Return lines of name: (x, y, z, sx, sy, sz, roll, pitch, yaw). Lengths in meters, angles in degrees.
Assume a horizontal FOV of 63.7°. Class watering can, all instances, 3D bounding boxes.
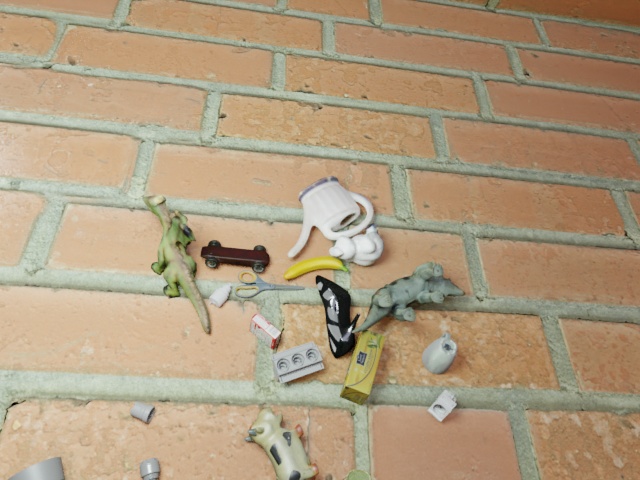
watering can: (0.005, -0.083, 1.641, 0.351, 0.101, 0.228, -23, 62, -25)

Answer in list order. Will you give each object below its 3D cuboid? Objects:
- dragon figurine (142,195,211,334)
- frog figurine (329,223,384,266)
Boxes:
dragon figurine: (-0.380, 0.037, 1.402, 0.123, 0.237, 0.416, -23, 60, -30)
frog figurine: (0.114, 0.030, 1.559, 0.161, 0.136, 0.122, -26, 92, -47)
